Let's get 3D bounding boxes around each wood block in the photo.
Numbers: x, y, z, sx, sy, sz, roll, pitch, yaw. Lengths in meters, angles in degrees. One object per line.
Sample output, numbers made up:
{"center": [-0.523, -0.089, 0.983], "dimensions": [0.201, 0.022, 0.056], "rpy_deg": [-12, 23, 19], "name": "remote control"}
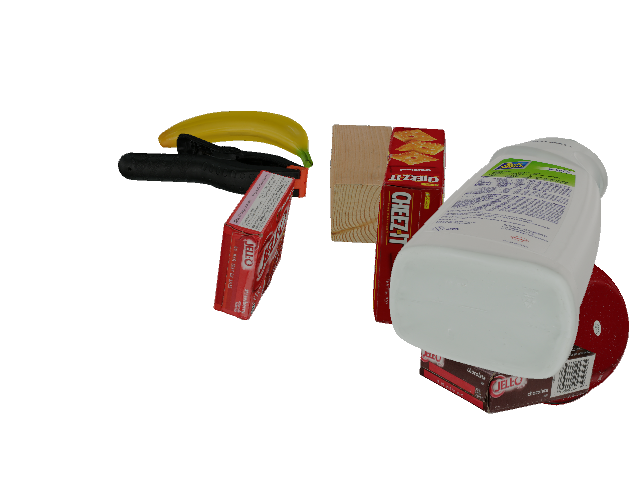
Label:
{"center": [0.061, -0.084, 1.513], "dimensions": [0.091, 0.090, 0.206], "rpy_deg": [2, 29, -2], "name": "wood block"}

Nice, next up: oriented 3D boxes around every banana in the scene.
{"center": [-0.096, -0.130, 1.294], "dimensions": [0.198, 0.037, 0.069], "rpy_deg": [8, 40, 15], "name": "banana"}

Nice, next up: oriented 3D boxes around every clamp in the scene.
{"center": [-0.098, -0.066, 0.989], "dimensions": [0.172, 0.039, 0.120], "rpy_deg": [12, 26, 29], "name": "clamp"}

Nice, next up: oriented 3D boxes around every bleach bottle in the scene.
{"center": [0.130, -0.010, 0.644], "dimensions": [0.103, 0.068, 0.250], "rpy_deg": [12, 27, 22], "name": "bleach bottle"}

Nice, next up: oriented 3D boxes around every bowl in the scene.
{"center": [0.254, 0.086, 1.061], "dimensions": [0.161, 0.162, 0.055], "rpy_deg": [0, -1, -31], "name": "bowl"}

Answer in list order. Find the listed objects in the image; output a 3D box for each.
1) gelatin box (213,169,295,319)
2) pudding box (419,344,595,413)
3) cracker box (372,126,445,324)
{"center": [-0.046, 0.002, 0.763], "dimensions": [0.030, 0.073, 0.089], "rpy_deg": [16, 32, 6], "name": "gelatin box"}
{"center": [0.151, 0.101, 0.869], "dimensions": [0.113, 0.039, 0.090], "rpy_deg": [-4, 17, -32], "name": "pudding box"}
{"center": [0.103, -0.022, 1.214], "dimensions": [0.072, 0.164, 0.213], "rpy_deg": [4, 23, 6], "name": "cracker box"}
